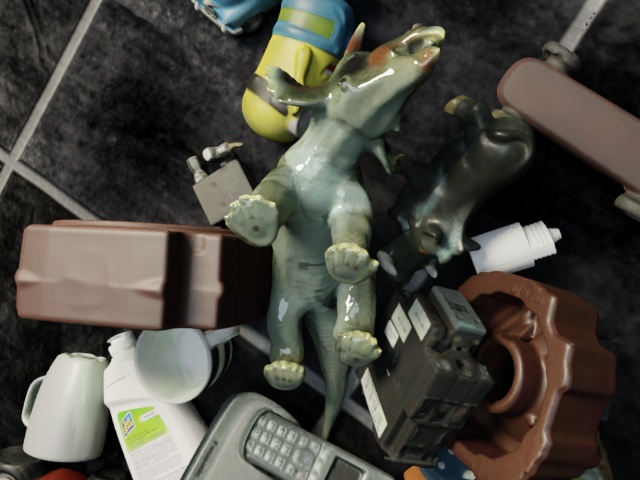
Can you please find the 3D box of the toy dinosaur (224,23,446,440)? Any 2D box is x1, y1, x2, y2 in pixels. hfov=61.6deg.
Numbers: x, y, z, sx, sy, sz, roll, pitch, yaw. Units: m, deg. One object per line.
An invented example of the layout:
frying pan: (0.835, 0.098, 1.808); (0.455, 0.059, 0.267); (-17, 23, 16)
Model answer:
toy dinosaur: (0.004, 0.003, 0.490); (0.131, 0.192, 0.404); (10, 133, 5)

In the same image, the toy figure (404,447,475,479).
toy figure: (0.095, 0.252, 0.514); (0.064, 0.058, 0.154); (34, 92, 7)

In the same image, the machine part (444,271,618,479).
machine part: (0.159, 0.112, 0.448); (0.056, 0.179, 0.179); (14, 93, -20)

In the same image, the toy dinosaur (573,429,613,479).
toy dinosaur: (0.207, 0.386, 0.435); (0.199, 0.105, 0.471); (-1, 85, 1)

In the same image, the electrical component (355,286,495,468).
electrical component: (0.090, 0.109, 0.470); (0.058, 0.115, 0.134); (14, 117, -20)

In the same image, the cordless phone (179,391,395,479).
cordless phone: (-0.033, 0.239, 0.490); (0.184, 0.088, 0.146); (24, 60, 9)

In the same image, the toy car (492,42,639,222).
toy car: (0.251, -0.094, 0.483); (0.202, 0.053, 0.089); (39, 102, 16)

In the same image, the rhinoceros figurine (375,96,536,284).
rhinoceros figurine: (0.117, -0.037, 0.486); (0.190, 0.073, 0.112); (-52, 45, 36)

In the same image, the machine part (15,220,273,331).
machine part: (-0.155, 0.030, 0.509); (0.202, 0.201, 0.087); (4, 87, 15)

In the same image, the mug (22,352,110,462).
mug: (-0.285, 0.181, 0.609); (0.110, 0.080, 0.107); (8, 81, 28)

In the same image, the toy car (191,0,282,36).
toy car: (-0.076, -0.300, 0.549); (0.109, 0.103, 0.161); (45, 97, 12)

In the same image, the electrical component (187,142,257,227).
electrical component: (-0.098, -0.057, 0.577); (0.078, 0.045, 0.102); (-23, 83, 12)

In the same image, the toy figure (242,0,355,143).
toy figure: (-0.018, -0.185, 0.542); (0.089, 0.082, 0.180); (24, 102, 33)

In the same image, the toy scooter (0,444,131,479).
toy scooter: (-0.305, 0.316, 0.608); (0.184, 0.075, 0.135); (9, 92, 10)

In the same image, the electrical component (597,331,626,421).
electrical component: (0.215, 0.132, 0.482); (0.075, 0.048, 0.119); (17, 90, 1)
